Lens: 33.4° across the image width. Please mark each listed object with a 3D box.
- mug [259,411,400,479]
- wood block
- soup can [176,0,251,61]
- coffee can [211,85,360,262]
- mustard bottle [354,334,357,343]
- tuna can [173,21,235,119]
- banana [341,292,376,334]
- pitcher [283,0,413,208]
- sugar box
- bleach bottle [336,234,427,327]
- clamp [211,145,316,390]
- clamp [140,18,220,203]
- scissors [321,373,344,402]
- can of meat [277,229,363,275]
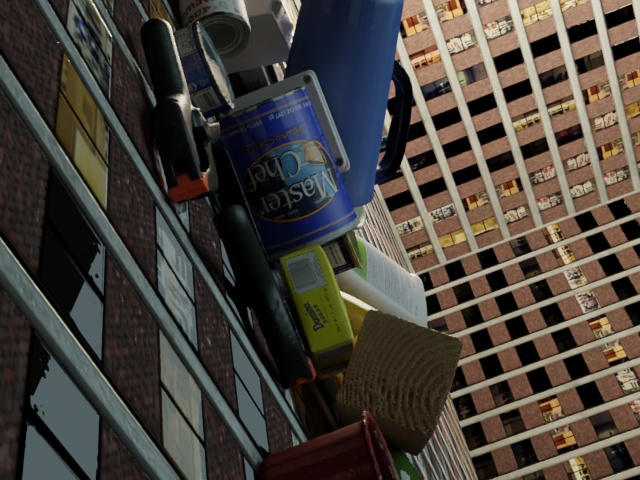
[{"bbox_3d":[0.011,0.172,0.734,0.117,0.081,0.093,-62,130,-81],"label":"mug"},{"bbox_3d":[0.072,0.140,1.010,0.206,0.091,0.090,82,28,-74],"label":"wood block"},{"bbox_3d":[-0.112,-0.241,1.091,0.068,0.068,0.102,59,13,-56],"label":"soup can"},{"bbox_3d":[-0.035,-0.061,1.004,0.103,0.103,0.140,-66,134,-81],"label":"coffee can"},{"bbox_3d":[0.064,0.146,1.211,0.096,0.058,0.192,57,-1,-15],"label":"mustard bottle"},{"bbox_3d":[-0.110,-0.155,0.983,0.086,0.034,0.086,-21,90,-83],"label":"tuna can"},{"bbox_3d":[0.023,0.074,1.153,0.198,0.069,0.037,-169,-82,-78],"label":"banana"},{"bbox_3d":[0.026,-0.166,1.189,0.149,0.145,0.243,-45,150,-64],"label":"pitcher"},{"bbox_3d":[-0.001,0.073,1.008,0.176,0.048,0.093,91,-19,-73],"label":"sugar box"},{"bbox_3d":[0.039,0.033,1.306,0.250,0.068,0.102,41,32,-40],"label":"bleach bottle"},{"bbox_3d":[-0.049,0.035,0.864,0.164,0.036,0.210,-112,-179,-73],"label":"clamp"},{"bbox_3d":[-0.100,-0.079,0.817,0.120,0.039,0.171,55,18,-45],"label":"clamp"},{"bbox_3d":[0.018,0.140,1.189,0.201,0.016,0.096,36,33,-80],"label":"scissors"},{"bbox_3d":[-0.007,0.001,1.114,0.102,0.084,0.057,-101,168,-57],"label":"can of meat"}]
